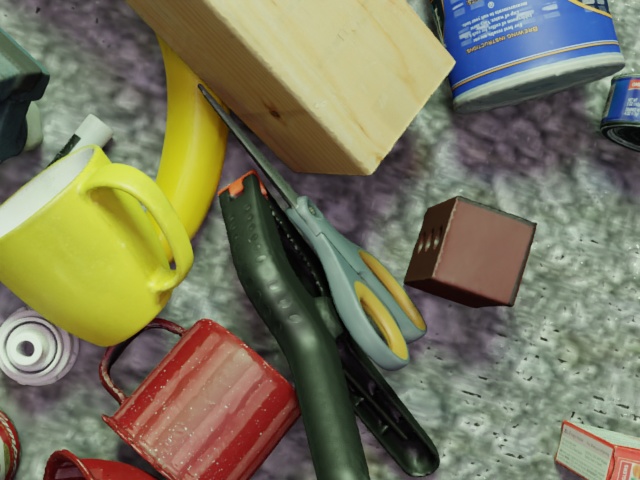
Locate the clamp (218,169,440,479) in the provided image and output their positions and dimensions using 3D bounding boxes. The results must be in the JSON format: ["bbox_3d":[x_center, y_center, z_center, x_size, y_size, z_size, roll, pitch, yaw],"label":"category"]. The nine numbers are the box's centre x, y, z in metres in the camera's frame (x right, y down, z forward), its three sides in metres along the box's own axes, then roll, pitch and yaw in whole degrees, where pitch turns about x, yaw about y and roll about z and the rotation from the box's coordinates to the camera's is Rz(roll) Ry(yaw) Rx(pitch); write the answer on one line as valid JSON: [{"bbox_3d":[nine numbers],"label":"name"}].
[{"bbox_3d":[0.002,0.057,0.616,0.036,0.164,0.210,-31,69,13],"label":"clamp"}]

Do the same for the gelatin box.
[{"bbox_3d":[0.190,0.136,0.638,0.073,0.089,0.030,13,88,-7],"label":"gelatin box"}]

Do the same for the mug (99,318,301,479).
[{"bbox_3d":[-0.072,0.092,0.609,0.117,0.093,0.081,38,78,9],"label":"mug"}]

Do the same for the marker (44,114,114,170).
[{"bbox_3d":[-0.167,-0.023,0.634,0.020,0.020,0.121,39,83,-4],"label":"marker"}]

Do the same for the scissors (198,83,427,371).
[{"bbox_3d":[-0.004,0.001,0.606,0.016,0.096,0.201,-36,115,21],"label":"scissors"}]

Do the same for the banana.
[{"bbox_3d":[-0.086,-0.083,0.641,0.070,0.037,0.198,-10,85,22],"label":"banana"}]

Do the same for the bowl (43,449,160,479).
[{"bbox_3d":[-0.097,0.184,0.576,0.055,0.162,0.162,-13,89,-30],"label":"bowl"}]

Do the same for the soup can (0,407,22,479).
[{"bbox_3d":[-0.204,0.123,0.580,0.068,0.102,0.068,0,87,-7],"label":"soup can"}]

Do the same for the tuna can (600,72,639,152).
[{"bbox_3d":[0.217,-0.073,0.653,0.086,0.086,0.034,16,87,-7],"label":"tuna can"}]

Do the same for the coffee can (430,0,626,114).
[{"bbox_3d":[0.113,-0.156,0.635,0.102,0.103,0.140,-14,89,-8],"label":"coffee can"}]

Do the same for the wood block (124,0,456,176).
[{"bbox_3d":[-0.036,-0.136,0.580,0.206,0.091,0.090,45,72,-26],"label":"wood block"}]

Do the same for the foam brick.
[{"bbox_3d":[0.088,0.009,0.637,0.051,0.078,0.053,18,83,-6],"label":"foam brick"}]
